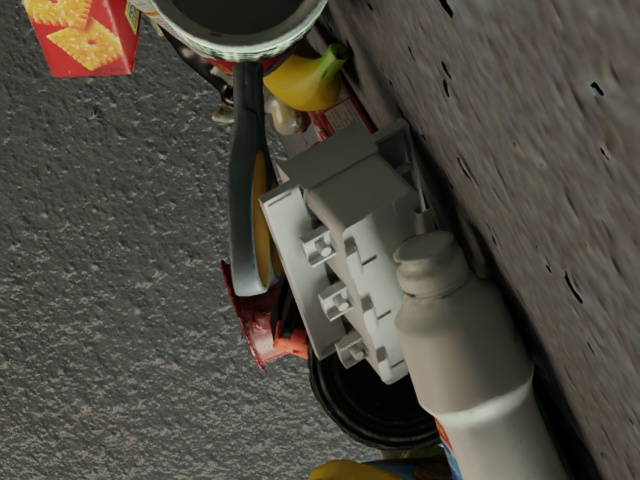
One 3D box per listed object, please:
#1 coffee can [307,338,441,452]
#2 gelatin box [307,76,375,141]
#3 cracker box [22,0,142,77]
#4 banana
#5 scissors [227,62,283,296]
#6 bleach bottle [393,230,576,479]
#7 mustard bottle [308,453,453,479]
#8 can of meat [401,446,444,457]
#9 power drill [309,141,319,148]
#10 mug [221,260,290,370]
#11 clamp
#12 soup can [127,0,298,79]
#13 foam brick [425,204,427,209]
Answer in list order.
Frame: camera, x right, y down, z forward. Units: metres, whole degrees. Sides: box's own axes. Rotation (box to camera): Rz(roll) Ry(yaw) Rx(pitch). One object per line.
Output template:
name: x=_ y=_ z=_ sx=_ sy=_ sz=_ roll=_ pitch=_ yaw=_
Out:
coffee can: x=0.048 y=0.078 z=0.658 sx=0.103 sy=0.103 sz=0.140 roll=63 pitch=179 yaw=11
gelatin box: x=0.019 y=-0.057 z=0.671 sx=0.089 sy=0.030 sz=0.073 roll=63 pitch=180 yaw=36
cracker box: x=-0.176 y=-0.247 z=0.761 sx=0.214 sy=0.072 sz=0.164 roll=86 pitch=-176 yaw=-57
banana: x=-0.024 y=-0.134 z=0.654 sx=0.198 sy=0.037 sz=0.070 roll=59 pitch=135 yaw=44
scissors: x=-0.033 y=-0.064 z=0.541 sx=0.096 sy=0.016 sz=0.202 roll=71 pitch=-163 yaw=-68
bleach bottle: x=0.090 y=0.108 z=0.512 sx=0.102 sy=0.068 sz=0.251 roll=-101 pitch=-11 yaw=-70
mustard bottle: x=0.048 y=0.151 z=0.599 sx=0.191 sy=0.096 sz=0.058 roll=11 pitch=-94 yaw=-49
can of meat: x=0.098 y=0.178 z=0.805 sx=0.058 sy=0.102 sz=0.084 roll=23 pitch=153 yaw=30
power drill: x=0.040 y=0.022 z=0.881 sx=0.188 sy=0.057 sz=0.184 roll=63 pitch=179 yaw=15
mug: x=-0.024 y=0.046 z=0.829 sx=0.117 sy=0.081 sz=0.093 roll=-131 pitch=21 yaw=-85
clamp: x=-0.005 y=0.001 z=0.729 sx=0.171 sy=0.039 sz=0.120 roll=-89 pitch=13 yaw=-51
soup can: x=-0.062 y=-0.139 z=0.572 sx=0.102 sy=0.068 sz=0.068 roll=33 pitch=-161 yaw=-39
foam brick: x=0.018 y=-0.013 z=0.598 sx=0.051 sy=0.078 sz=0.053 roll=-116 pitch=1 yaw=-60
